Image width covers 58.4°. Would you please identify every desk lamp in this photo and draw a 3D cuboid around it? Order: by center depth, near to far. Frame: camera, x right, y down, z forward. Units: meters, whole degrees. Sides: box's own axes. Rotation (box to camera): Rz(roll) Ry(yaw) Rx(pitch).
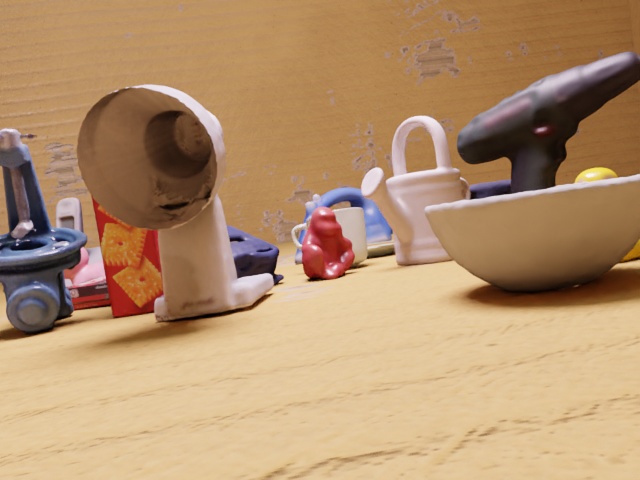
[{"bbox_3d":[-0.129,-0.033,0.557,0.118,0.213,0.203,-8,2,6],"label":"desk lamp"}]

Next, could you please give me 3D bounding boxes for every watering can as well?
[{"bbox_3d":[0.135,-0.068,0.762,0.100,0.194,0.173,-7,2,34],"label":"watering can"}]

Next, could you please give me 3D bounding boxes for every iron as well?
[{"bbox_3d":[0.038,-0.040,1.148,0.118,0.141,0.259,-6,3,45],"label":"iron"}]

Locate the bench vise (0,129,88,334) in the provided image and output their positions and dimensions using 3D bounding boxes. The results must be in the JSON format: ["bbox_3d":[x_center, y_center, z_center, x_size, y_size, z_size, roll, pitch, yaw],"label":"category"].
[{"bbox_3d":[-0.349,-0.008,0.664,0.122,0.220,0.206,-10,3,-39],"label":"bench vise"}]

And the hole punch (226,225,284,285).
[{"bbox_3d":[-0.111,0.020,0.737,0.100,0.091,0.109,-7,2,33],"label":"hole punch"}]

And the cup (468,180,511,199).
[{"bbox_3d":[0.254,-0.038,0.842,0.118,0.095,0.091,-9,2,-13],"label":"cup"}]

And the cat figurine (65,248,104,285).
[{"bbox_3d":[-0.404,0.042,0.977,0.128,0.118,0.067,-8,2,-4],"label":"cat figurine"}]

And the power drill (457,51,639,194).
[{"bbox_3d":[0.280,-0.094,0.694,0.228,0.208,0.076,-6,3,43],"label":"power drill"}]

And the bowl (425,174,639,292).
[{"bbox_3d":[0.167,-0.002,0.435,0.167,0.075,0.167,-8,2,1],"label":"bowl"}]

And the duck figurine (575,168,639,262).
[{"bbox_3d":[0.267,-0.026,0.542,0.077,0.086,0.105,-7,2,34],"label":"duck figurine"}]

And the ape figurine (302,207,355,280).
[{"bbox_3d":[0.007,0.003,0.743,0.078,0.092,0.076,-9,2,-26],"label":"ape figurine"}]

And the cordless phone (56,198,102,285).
[{"bbox_3d":[-0.427,0.008,1.063,0.147,0.185,0.094,-8,2,10],"label":"cordless phone"}]
